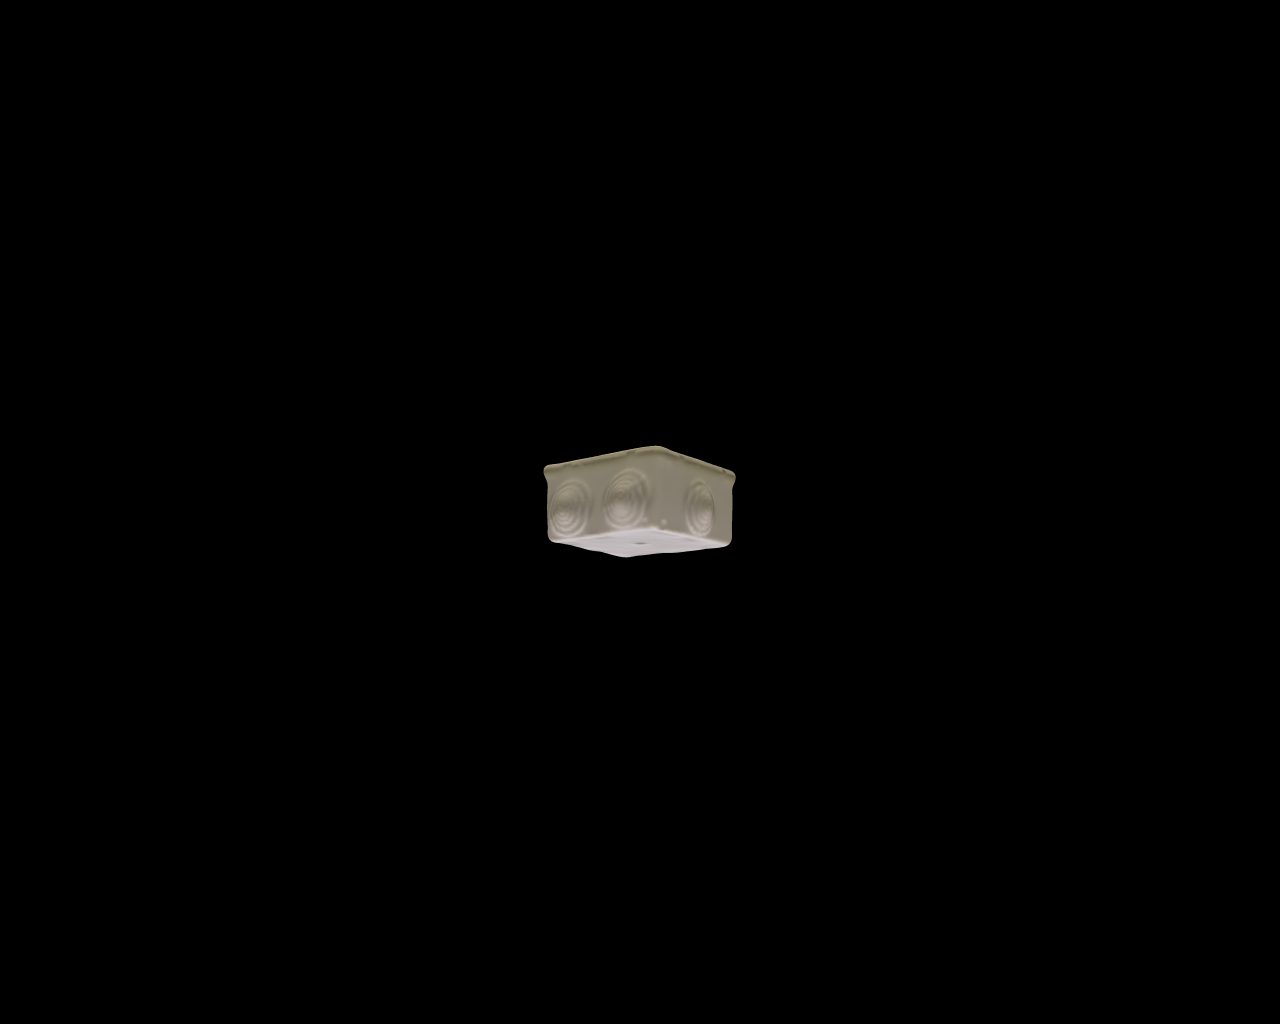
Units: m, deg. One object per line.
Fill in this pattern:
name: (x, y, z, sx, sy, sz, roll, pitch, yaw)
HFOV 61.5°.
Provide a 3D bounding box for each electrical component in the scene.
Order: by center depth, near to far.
electrical component: (0.001, -0.003, 0.650, 0.099, 0.048, 0.100, -8, -14, 35)
